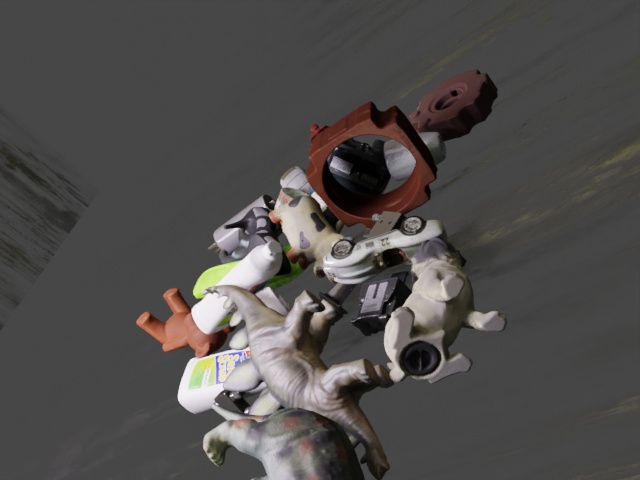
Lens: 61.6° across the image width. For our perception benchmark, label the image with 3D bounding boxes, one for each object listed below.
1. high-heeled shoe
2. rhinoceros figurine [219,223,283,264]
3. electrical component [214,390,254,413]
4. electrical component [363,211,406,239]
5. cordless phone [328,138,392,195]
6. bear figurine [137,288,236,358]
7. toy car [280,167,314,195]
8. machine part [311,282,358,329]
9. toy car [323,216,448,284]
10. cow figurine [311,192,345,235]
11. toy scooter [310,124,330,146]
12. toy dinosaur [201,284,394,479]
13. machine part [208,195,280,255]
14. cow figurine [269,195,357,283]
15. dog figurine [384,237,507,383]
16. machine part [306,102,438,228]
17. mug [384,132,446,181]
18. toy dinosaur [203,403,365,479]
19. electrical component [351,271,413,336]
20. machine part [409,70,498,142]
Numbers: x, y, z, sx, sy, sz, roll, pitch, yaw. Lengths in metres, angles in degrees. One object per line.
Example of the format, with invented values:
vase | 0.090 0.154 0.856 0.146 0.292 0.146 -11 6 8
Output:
high-heeled shoe | -0.090 0.001 1.093 0.145 0.086 0.249 -12 34 -38
rhinoceros figurine | -0.148 0.007 1.239 0.190 0.073 0.112 -48 27 -8
electrical component | -0.137 0.269 0.871 0.094 0.063 0.021 -37 5 42
electrical component | 0.118 -0.008 0.936 0.102 0.045 0.078 3 55 55
cordless phone | 0.087 -0.178 1.119 0.184 0.147 0.088 -68 1 -50
bear figurine | -0.275 0.177 1.115 0.120 0.131 0.196 -47 19 -30
toy car | -0.040 -0.122 1.247 0.109 0.102 0.162 -41 29 2
machine part | 0.042 0.085 0.919 0.139 0.039 0.084 -48 23 -6
toy car | 0.102 0.020 0.848 0.202 0.073 0.056 -19 52 10
cow figurine | 0.026 -0.064 1.111 0.098 0.068 0.167 6 58 45
toy scooter | 0.036 -0.202 1.221 0.075 0.135 0.184 -41 29 2
toy dinosaur | -0.050 0.170 0.792 0.198 0.105 0.472 -46 43 2
machine part | -0.179 -0.037 1.338 0.243 0.079 0.079 -35 29 16
cow figurine | -0.002 -0.003 1.005 0.127 0.085 0.195 -36 59 15
dog figurine | 0.143 0.090 0.735 0.172 0.121 0.191 -36 14 7
machine part | 0.092 -0.131 0.975 0.201 0.201 0.087 -30 27 25
mug | 0.191 -0.172 1.047 0.107 0.080 0.109 -13 30 27
toy dinosaur | -0.015 0.266 0.595 0.192 0.131 0.405 -23 33 -10
electrical component | 0.102 0.087 0.826 0.075 0.047 0.119 -13 42 44
machine part | 0.271 -0.271 1.093 0.179 0.056 0.179 -31 30 20
